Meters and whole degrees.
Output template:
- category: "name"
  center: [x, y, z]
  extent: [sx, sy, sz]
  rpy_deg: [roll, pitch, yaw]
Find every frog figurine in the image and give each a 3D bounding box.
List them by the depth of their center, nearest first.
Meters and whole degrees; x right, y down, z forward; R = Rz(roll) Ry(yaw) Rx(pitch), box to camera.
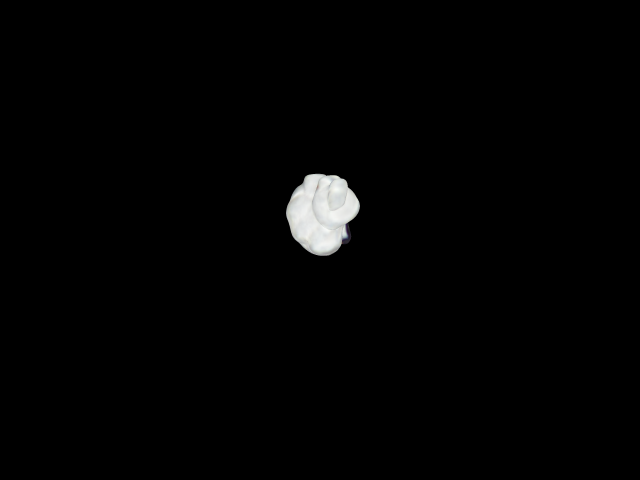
- category: "frog figurine"
  center: [0.003, -0.043, 0.850]
  extent: [0.123, 0.138, 0.159]
  rpy_deg: [0, -3, 0]
